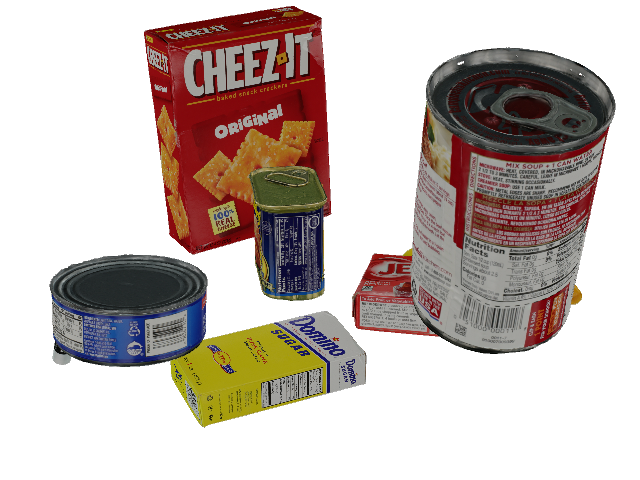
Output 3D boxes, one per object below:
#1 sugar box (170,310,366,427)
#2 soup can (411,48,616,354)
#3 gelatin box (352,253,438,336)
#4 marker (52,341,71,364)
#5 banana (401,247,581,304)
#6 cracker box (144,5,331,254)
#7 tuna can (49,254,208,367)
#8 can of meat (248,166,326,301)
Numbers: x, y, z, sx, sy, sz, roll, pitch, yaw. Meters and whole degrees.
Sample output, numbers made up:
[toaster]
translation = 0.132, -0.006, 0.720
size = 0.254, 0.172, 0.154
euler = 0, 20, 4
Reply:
[sugar box]
translation = -0.052, 0.124, 1.062
size = 0.176, 0.048, 0.093
euler = -15, 31, -21
[soup can]
translation = 0.072, -0.014, 0.416
size = 0.068, 0.102, 0.068
euler = 0, 39, 0
[gelatin box]
translation = 0.071, 0.036, 0.717
size = 0.089, 0.030, 0.073
euler = 4, 21, 12
[marker]
translation = -0.255, 0.076, 1.080
size = 0.020, 0.121, 0.020
euler = 12, 35, -8
[banana]
translation = 0.170, 0.032, 1.105
size = 0.198, 0.037, 0.069
euler = 7, 38, 10
[cracker box]
translation = -0.076, -0.110, 1.057
size = 0.164, 0.214, 0.072
euler = -16, 28, -25
[tuna can]
translation = -0.105, 0.038, 0.591
size = 0.086, 0.034, 0.086
euler = 2, 19, -1
[can of meat]
translation = -0.027, -0.007, 0.885
size = 0.057, 0.084, 0.102
euler = -4, 22, -7
